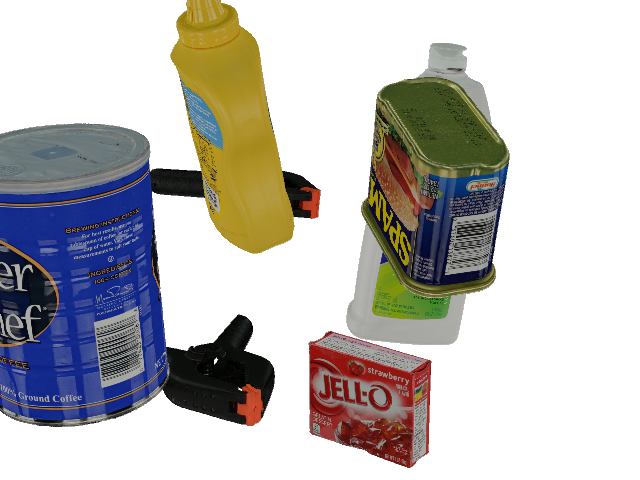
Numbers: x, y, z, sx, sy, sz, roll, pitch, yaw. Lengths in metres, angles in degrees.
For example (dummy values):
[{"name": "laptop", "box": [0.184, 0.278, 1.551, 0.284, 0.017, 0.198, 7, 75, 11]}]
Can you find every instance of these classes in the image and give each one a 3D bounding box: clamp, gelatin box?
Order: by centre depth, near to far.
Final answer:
[{"name": "gelatin box", "box": [0.033, 0.111, 0.753, 0.089, 0.073, 0.030, 13, 23, 33]}, {"name": "clamp", "box": [-0.092, 0.106, 0.916, 0.164, 0.036, 0.210, -9, 16, -34]}, {"name": "clamp", "box": [-0.081, -0.052, 1.035, 0.172, 0.039, 0.120, 18, 32, 39]}]

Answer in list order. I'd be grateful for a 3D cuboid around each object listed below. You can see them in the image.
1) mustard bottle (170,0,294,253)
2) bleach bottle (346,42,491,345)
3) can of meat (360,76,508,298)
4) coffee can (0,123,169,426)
[{"name": "mustard bottle", "box": [-0.065, -0.089, 0.746, 0.058, 0.191, 0.096, -21, 41, -13]}, {"name": "bleach bottle", "box": [0.084, -0.039, 0.894, 0.102, 0.251, 0.068, 5, 20, -1]}, {"name": "can of meat", "box": [0.063, -0.032, 0.601, 0.057, 0.084, 0.102, -8, 38, -15]}, {"name": "coffee can", "box": [-0.140, 0.016, 0.592, 0.103, 0.140, 0.103, -2, 22, 0]}]
